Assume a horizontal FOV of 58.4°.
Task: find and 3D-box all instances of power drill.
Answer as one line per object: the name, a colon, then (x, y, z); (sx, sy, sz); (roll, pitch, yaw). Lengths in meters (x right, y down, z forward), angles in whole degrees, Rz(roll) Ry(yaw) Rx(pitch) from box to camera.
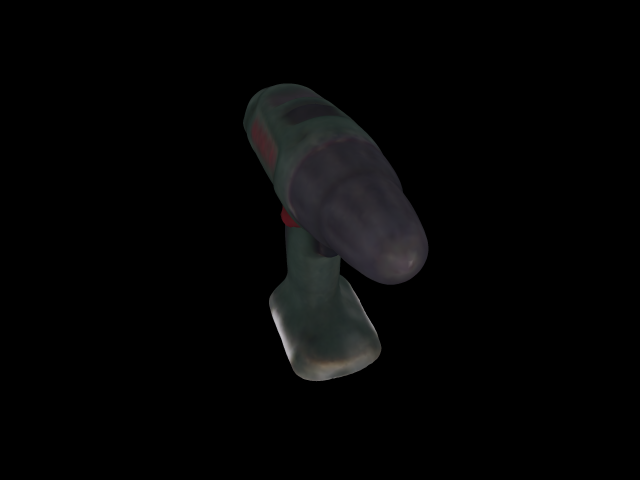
power drill: (0.004, 0.001, 0.400); (0.076, 0.208, 0.229); (-15, 46, -14)
